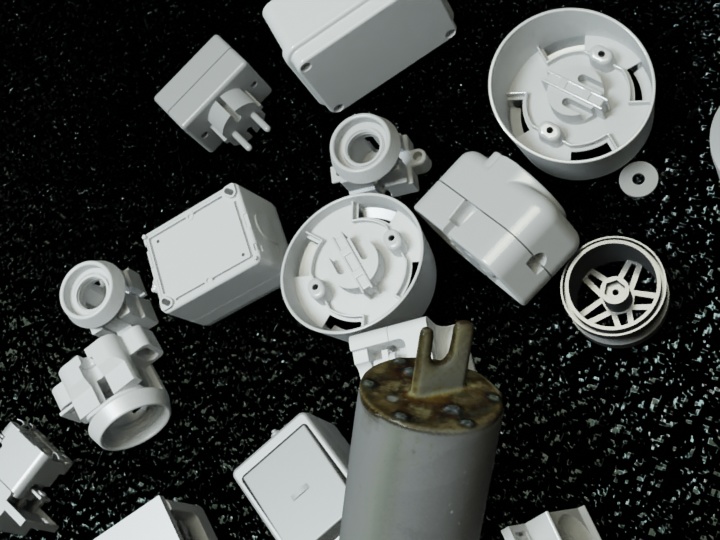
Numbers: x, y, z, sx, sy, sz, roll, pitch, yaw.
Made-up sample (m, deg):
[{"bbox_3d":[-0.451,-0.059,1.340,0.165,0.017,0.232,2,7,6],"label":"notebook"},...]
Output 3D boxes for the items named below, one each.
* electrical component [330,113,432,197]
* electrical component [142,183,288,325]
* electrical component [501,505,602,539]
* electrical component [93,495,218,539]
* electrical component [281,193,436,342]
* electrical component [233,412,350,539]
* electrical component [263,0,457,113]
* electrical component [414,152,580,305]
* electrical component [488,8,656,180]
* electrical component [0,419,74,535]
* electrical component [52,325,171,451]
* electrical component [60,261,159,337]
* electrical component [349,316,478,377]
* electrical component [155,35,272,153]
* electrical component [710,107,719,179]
[{"bbox_3d":[0.009,-0.074,0.717,0.066,0.055,0.048,-12,69,16],"label":"electrical component"},{"bbox_3d":[-0.099,-0.005,0.735,0.096,0.061,0.061,-28,65,19],"label":"electrical component"},{"bbox_3d":[0.115,0.199,0.584,0.063,0.079,0.121,-39,62,29],"label":"electrical component"},{"bbox_3d":[-0.113,0.229,0.660,0.089,0.062,0.150,-35,65,7],"label":"electrical component"},{"bbox_3d":[0.000,0.000,0.691,0.099,0.064,0.099,-6,71,18],"label":"electrical component"},{"bbox_3d":[-0.031,0.133,0.661,0.062,0.061,0.096,-41,64,3],"label":"electrical component"},{"bbox_3d":[0.002,-0.170,0.739,0.113,0.078,0.057,-33,62,8],"label":"electrical component"},{"bbox_3d":[0.086,-0.030,0.662,0.059,0.054,0.095,-47,40,1],"label":"electrical component"},{"bbox_3d":[0.136,-0.108,0.677,0.099,0.064,0.099,-6,71,18],"label":"electrical component"},{"bbox_3d":[-0.238,0.142,0.745,0.081,0.042,0.063,35,85,25],"label":"electrical component"},{"bbox_3d":[-0.163,0.084,0.728,0.078,0.058,0.057,-37,62,5],"label":"electrical component"},{"bbox_3d":[-0.177,0.021,0.754,0.048,0.055,0.066,-31,65,8],"label":"electrical component"},{"bbox_3d":[0.037,0.065,0.642,0.056,0.089,0.050,-16,68,15],"label":"electrical component"},{"bbox_3d":[-0.094,-0.115,0.773,0.065,0.047,0.076,-46,64,2],"label":"electrical component"},{"bbox_3d":[0.248,-0.071,0.631,0.080,0.051,0.080,-6,71,18],"label":"electrical component"}]
